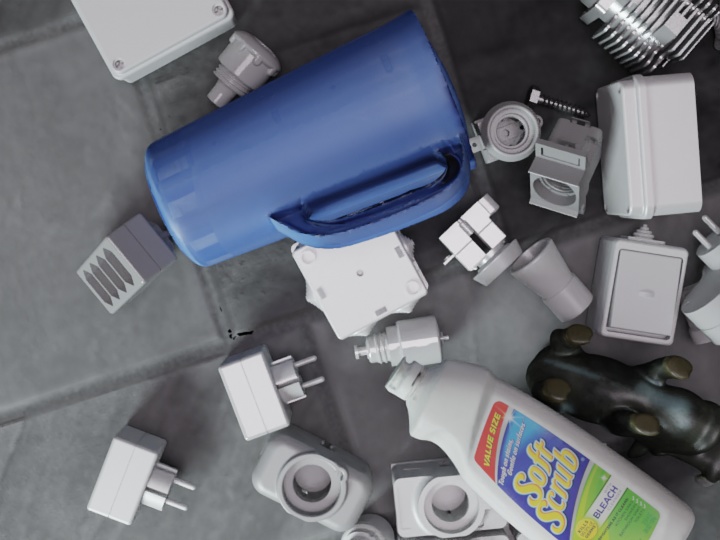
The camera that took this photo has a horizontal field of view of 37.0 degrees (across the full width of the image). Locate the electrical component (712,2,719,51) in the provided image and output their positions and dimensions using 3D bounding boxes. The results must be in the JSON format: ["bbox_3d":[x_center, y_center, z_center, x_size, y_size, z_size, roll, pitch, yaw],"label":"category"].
[{"bbox_3d":[0.342,-0.220,0.877,0.100,0.048,0.099,6,94,-1],"label":"electrical component"}]

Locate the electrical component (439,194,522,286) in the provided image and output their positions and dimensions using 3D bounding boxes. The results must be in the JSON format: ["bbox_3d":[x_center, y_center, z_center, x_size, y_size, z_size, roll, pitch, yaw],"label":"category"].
[{"bbox_3d":[0.101,-0.021,0.890,0.066,0.048,0.055,-44,86,2],"label":"electrical component"}]

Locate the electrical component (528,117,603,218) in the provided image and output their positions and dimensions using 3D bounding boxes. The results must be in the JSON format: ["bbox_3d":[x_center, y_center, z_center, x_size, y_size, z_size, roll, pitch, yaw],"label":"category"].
[{"bbox_3d":[0.168,-0.085,0.873,0.042,0.081,0.063,19,65,19],"label":"electrical component"}]

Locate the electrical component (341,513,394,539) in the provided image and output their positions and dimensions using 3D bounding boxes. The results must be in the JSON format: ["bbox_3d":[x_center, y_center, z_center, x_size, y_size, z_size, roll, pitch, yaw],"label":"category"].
[{"bbox_3d":[0.003,0.231,0.894,0.040,0.078,0.040,1,94,13],"label":"electrical component"}]

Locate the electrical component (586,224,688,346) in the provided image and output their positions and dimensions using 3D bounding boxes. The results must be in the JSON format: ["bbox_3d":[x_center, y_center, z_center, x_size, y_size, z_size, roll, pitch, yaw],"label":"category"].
[{"bbox_3d":[0.230,0.010,0.886,0.062,0.061,0.096,9,94,-2],"label":"electrical component"}]

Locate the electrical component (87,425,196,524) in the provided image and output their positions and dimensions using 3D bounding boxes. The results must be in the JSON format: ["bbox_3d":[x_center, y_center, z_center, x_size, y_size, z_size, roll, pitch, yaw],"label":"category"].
[{"bbox_3d":[-0.177,0.177,0.899,0.077,0.047,0.065,21,94,-2],"label":"electrical component"}]

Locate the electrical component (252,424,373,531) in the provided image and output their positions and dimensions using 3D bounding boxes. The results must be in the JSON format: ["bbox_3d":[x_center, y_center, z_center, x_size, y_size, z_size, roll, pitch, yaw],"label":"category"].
[{"bbox_3d":[-0.039,0.173,0.895,0.095,0.059,0.053,27,93,-3],"label":"electrical component"}]

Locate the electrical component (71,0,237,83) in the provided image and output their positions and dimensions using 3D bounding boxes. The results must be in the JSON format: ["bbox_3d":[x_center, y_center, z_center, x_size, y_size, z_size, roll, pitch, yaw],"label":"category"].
[{"bbox_3d":[-0.171,-0.223,0.865,0.109,0.056,0.108,-28,94,1],"label":"electrical component"}]

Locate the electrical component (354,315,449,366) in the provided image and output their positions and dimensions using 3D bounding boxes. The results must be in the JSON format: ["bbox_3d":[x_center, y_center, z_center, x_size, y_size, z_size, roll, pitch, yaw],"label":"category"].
[{"bbox_3d":[0.034,0.062,0.897,0.078,0.040,0.040,-9,94,0],"label":"electrical component"}]

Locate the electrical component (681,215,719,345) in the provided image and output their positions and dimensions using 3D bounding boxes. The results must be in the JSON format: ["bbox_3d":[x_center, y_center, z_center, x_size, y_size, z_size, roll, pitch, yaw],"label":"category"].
[{"bbox_3d":[0.297,-0.012,0.865,0.074,0.052,0.138,44,59,-6],"label":"electrical component"}]

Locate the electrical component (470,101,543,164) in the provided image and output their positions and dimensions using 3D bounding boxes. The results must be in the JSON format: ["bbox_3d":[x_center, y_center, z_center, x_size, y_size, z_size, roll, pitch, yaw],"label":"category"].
[{"bbox_3d":[0.121,-0.112,0.878,0.066,0.055,0.048,-20,94,1],"label":"electrical component"}]

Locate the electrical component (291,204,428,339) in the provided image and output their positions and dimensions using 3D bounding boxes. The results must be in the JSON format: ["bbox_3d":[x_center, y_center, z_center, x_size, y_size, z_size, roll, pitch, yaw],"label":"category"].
[{"bbox_3d":[0.000,0.000,0.891,0.100,0.048,0.099,-28,96,3],"label":"electrical component"}]

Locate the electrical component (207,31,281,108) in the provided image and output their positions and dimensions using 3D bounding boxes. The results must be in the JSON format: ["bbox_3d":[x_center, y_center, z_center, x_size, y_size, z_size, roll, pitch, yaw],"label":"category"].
[{"bbox_3d":[-0.099,-0.160,0.878,0.048,0.048,0.062,41,100,-3],"label":"electrical component"}]

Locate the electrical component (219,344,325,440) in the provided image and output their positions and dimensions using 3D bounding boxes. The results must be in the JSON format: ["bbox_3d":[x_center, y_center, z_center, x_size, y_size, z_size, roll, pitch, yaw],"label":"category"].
[{"bbox_3d":[-0.069,0.094,0.895,0.077,0.047,0.065,-20,94,0],"label":"electrical component"}]

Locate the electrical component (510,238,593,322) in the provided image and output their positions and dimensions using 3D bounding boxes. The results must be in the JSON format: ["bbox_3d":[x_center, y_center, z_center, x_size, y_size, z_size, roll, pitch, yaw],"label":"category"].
[{"bbox_3d":[0.162,0.011,0.896,0.044,0.044,0.065,-42,99,2],"label":"electrical component"}]

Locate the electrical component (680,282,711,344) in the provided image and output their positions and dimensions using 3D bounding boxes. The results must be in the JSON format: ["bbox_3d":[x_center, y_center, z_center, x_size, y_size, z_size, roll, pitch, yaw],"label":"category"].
[{"bbox_3d":[0.290,0.034,0.901,0.040,0.040,0.046,-22,89,1],"label":"electrical component"}]

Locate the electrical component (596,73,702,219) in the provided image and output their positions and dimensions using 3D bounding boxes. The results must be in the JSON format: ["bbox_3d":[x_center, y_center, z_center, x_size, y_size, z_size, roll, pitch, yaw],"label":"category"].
[{"bbox_3d":[0.232,-0.099,0.870,0.057,0.078,0.113,-6,94,-3],"label":"electrical component"}]

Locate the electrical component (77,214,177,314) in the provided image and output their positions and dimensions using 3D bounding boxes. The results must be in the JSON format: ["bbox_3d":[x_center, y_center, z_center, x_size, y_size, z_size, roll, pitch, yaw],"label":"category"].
[{"bbox_3d":[-0.178,-0.014,0.877,0.047,0.083,0.076,51,54,-4],"label":"electrical component"}]

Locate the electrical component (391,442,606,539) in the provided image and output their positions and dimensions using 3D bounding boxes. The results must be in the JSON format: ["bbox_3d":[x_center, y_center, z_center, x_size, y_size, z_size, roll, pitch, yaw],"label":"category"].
[{"bbox_3d":[0.124,0.211,0.900,0.186,0.060,0.105,-5,94,-1],"label":"electrical component"}]
